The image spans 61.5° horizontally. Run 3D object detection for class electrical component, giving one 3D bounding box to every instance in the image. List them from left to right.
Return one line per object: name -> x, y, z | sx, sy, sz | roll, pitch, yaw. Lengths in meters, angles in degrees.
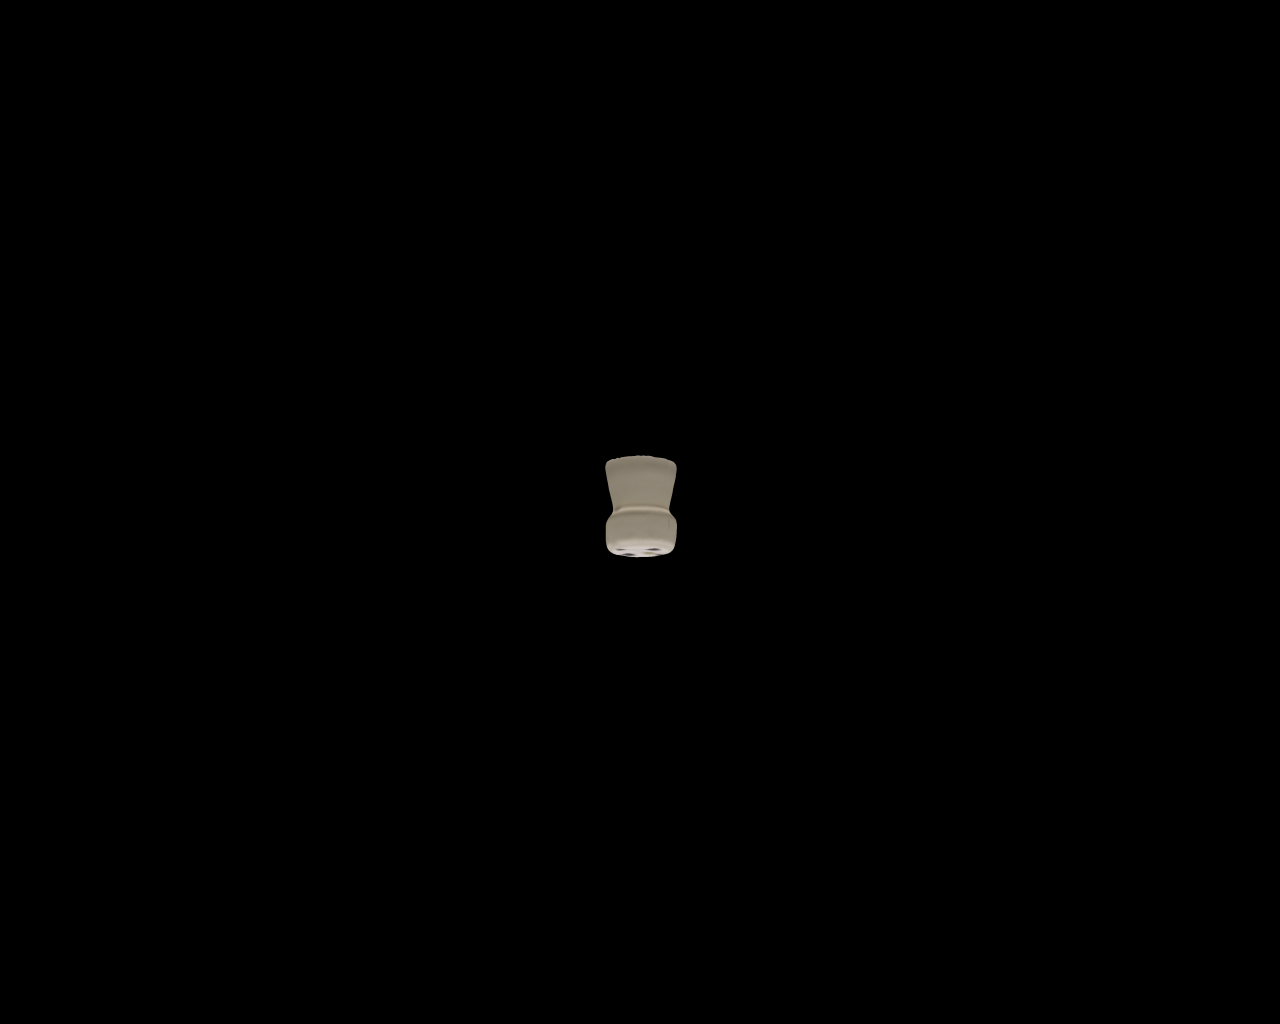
electrical component -> 0.001, -0.003, 0.650 | 0.045, 0.055, 0.045 | 0, -13, 0
